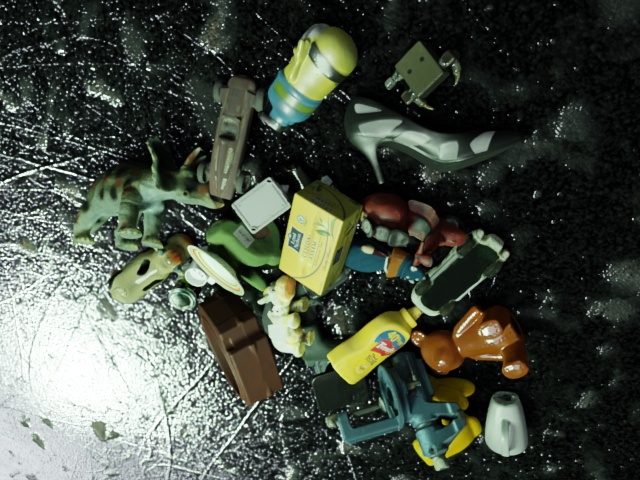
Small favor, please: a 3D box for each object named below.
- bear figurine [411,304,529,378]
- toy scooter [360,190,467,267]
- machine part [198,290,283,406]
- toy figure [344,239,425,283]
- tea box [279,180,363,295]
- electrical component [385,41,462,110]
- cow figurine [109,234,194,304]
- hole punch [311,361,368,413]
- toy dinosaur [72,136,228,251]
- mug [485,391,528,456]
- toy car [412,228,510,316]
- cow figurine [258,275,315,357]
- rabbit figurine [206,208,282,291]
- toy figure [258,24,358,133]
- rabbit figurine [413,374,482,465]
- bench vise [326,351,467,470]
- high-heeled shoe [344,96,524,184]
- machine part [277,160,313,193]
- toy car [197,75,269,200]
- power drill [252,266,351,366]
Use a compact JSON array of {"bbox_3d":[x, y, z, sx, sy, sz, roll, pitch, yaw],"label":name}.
[{"bbox_3d":[0.259,0.193,0.963,0.196,0.132,0.120,-27,98,26],"label":"bear figurine"},{"bbox_3d":[0.141,-0.013,0.861,0.184,0.135,0.075,17,128,10],"label":"toy scooter"},{"bbox_3d":[-0.165,0.217,1.086,0.201,0.087,0.201,35,144,53],"label":"machine part"},{"bbox_3d":[0.112,0.035,0.951,0.155,0.064,0.057,13,88,6],"label":"toy figure"},{"bbox_3d":[-0.002,-0.003,0.904,0.098,0.068,0.169,30,132,20],"label":"tea box"},{"bbox_3d":[0.152,-0.235,0.770,0.078,0.045,0.102,53,125,17],"label":"electrical component"},{"bbox_3d":[-0.338,0.055,1.079,0.195,0.127,0.085,-36,110,2],"label":"cow figurine"},{"bbox_3d":[0.036,0.287,1.139,0.116,0.092,0.142,-15,117,-5],"label":"hole punch"},{"bbox_3d":[-0.360,-0.082,1.003,0.405,0.192,0.131,-1,164,35],"label":"toy dinosaur"},{"bbox_3d":[0.361,0.358,1.051,0.081,0.109,0.107,1,110,27],"label":"mug"},{"bbox_3d":[0.237,0.059,0.925,0.073,0.056,0.201,39,125,0],"label":"toy car"},{"bbox_3d":[-0.072,0.133,0.995,0.098,0.068,0.167,6,122,28],"label":"cow figurine"},{"bbox_3d":[-0.144,0.014,1.016,0.159,0.121,0.170,40,144,-17],"label":"rabbit figurine"},{"bbox_3d":[-0.017,-0.238,0.805,0.089,0.082,0.180,29,123,-16],"label":"toy figure"},{"bbox_3d":[0.232,0.338,1.078,0.162,0.122,0.173,-37,86,32],"label":"rabbit figurine"},{"bbox_3d":[0.135,0.327,0.991,0.241,0.223,0.128,-13,161,-9],"label":"bench vise"},{"bbox_3d":[0.164,-0.173,0.807,0.249,0.086,0.145,-14,87,8],"label":"high-heeled shoe"},{"bbox_3d":[-0.022,-0.078,0.939,0.084,0.039,0.138,-19,116,38],"label":"machine part"},{"bbox_3d":[-0.145,-0.166,0.874,0.089,0.053,0.202,17,100,10],"label":"toy car"},{"bbox_3d":[-0.009,0.149,1.057,0.232,0.086,0.207,-14,120,28],"label":"power drill"}]
